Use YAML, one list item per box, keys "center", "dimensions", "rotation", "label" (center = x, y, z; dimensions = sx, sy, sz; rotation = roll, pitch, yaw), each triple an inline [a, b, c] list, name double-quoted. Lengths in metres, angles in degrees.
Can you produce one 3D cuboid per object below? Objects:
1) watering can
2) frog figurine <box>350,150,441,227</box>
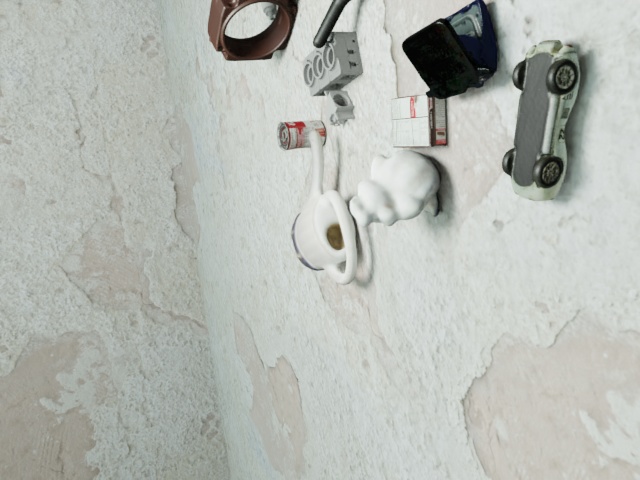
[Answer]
- center: [0.004, -0.060, 1.197]
  dimensions: [0.221, 0.104, 0.351]
  rotation: [-35, 68, 62]
  label: "watering can"
- center: [0.122, -0.090, 0.884]
  dimensions: [0.140, 0.160, 0.120]
  rotation: [66, 149, 27]
  label: "frog figurine"
